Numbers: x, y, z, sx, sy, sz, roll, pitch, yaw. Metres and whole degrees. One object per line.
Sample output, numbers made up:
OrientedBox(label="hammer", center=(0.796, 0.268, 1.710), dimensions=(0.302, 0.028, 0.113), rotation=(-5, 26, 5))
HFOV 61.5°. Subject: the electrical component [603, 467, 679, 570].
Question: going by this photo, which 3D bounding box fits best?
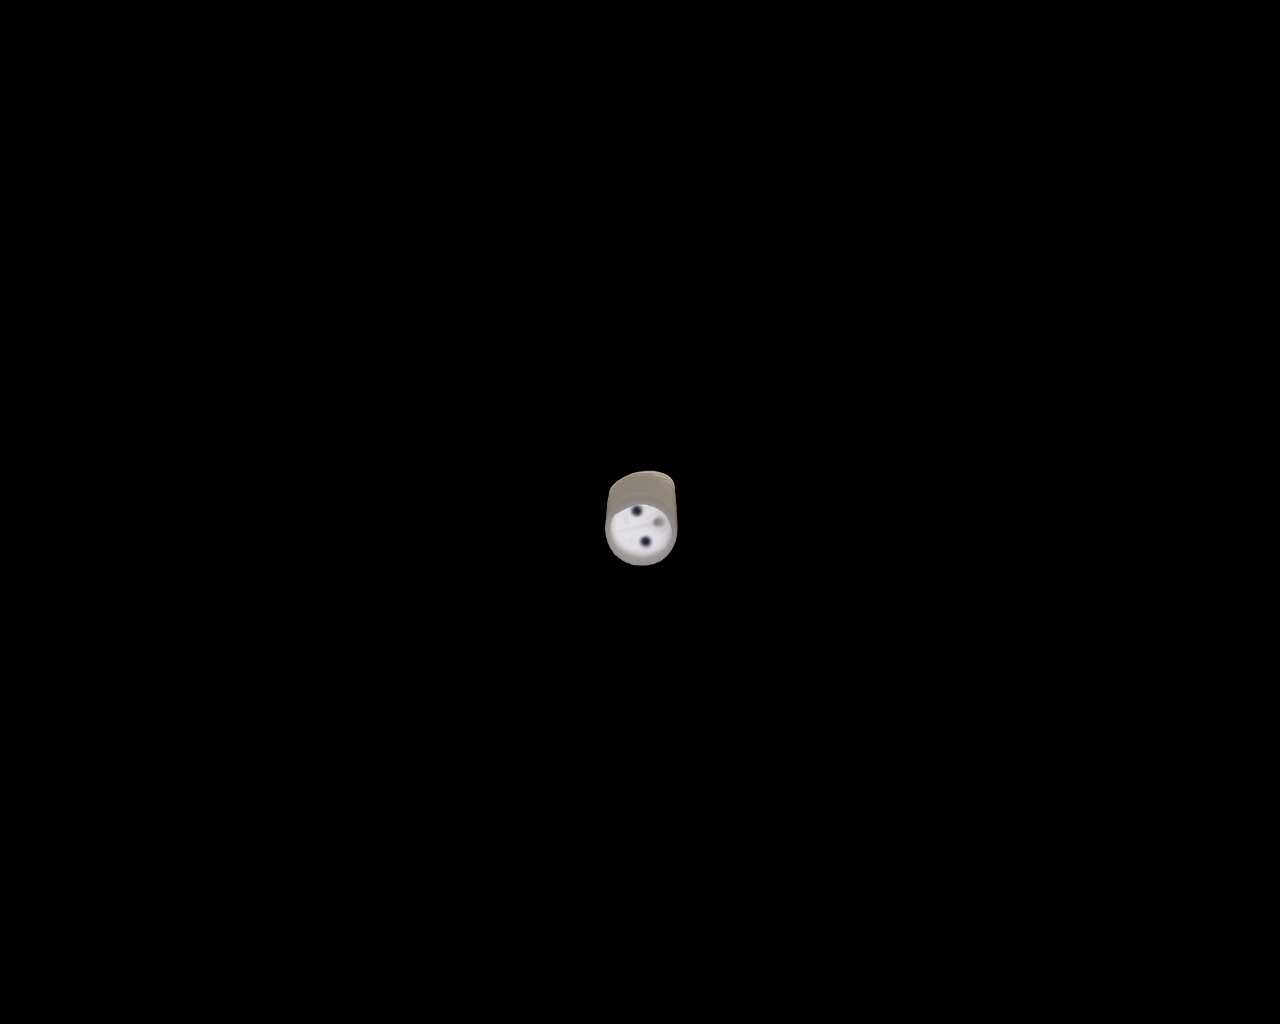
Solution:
OrientedBox(label="electrical component", center=(0.001, -0.003, 0.650), dimensions=(0.043, 0.043, 0.081), rotation=(0, 24, 0))
